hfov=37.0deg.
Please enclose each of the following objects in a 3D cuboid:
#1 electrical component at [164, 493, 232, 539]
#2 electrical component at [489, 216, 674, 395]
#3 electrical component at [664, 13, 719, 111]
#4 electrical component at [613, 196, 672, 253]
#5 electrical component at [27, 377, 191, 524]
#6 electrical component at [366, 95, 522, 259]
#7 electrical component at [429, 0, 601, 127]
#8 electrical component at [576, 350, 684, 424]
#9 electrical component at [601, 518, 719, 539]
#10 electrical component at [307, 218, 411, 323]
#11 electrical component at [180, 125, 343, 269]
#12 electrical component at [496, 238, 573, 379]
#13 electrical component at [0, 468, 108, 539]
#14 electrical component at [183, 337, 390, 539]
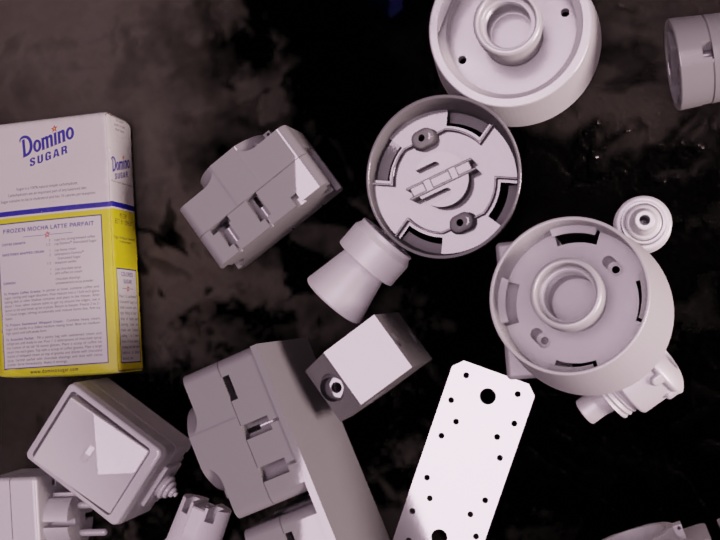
[{"bbox_3d":[-0.110,0.177,0.718,0.040,0.040,0.046,19,87,13],"label":"electrical component"},{"bbox_3d":[0.125,0.020,0.616,0.099,0.064,0.099,-5,76,22],"label":"electrical component"},{"bbox_3d":[0.211,-0.126,0.643,0.047,0.055,0.055,-8,87,9],"label":"electrical component"},{"bbox_3d":[0.170,-0.028,0.646,0.035,0.061,0.035,0,89,13],"label":"electrical component"},{"bbox_3d":[-0.164,0.124,0.720,0.096,0.061,0.061,34,96,12],"label":"electrical component"},{"bbox_3d":[0.054,-0.056,0.672,0.099,0.064,0.099,0,88,13],"label":"electrical component"},{"bbox_3d":[0.094,-0.147,0.667,0.108,0.060,0.108,0,89,13],"label":"electrical component"},{"bbox_3d":[0.161,0.069,0.655,0.062,0.048,0.048,-40,80,16],"label":"electrical component"},{"bbox_3d":[0.210,0.172,0.608,0.186,0.105,0.060,-21,84,12],"label":"electrical component"},{"bbox_3d":[0.000,0.000,0.694,0.045,0.045,0.055,42,97,11],"label":"electrical component"},{"bbox_3d":[-0.067,-0.050,0.708,0.089,0.050,0.055,-38,81,10],"label":"electrical component"},{"bbox_3d":[0.127,0.022,0.662,0.076,0.047,0.083,-5,87,13],"label":"electrical component"},{"bbox_3d":[-0.209,0.171,0.737,0.077,0.047,0.065,-5,87,13],"label":"electrical component"},{"bbox_3d":[-0.039,0.141,0.668,0.060,0.105,0.186,-24,83,12],"label":"electrical component"}]
